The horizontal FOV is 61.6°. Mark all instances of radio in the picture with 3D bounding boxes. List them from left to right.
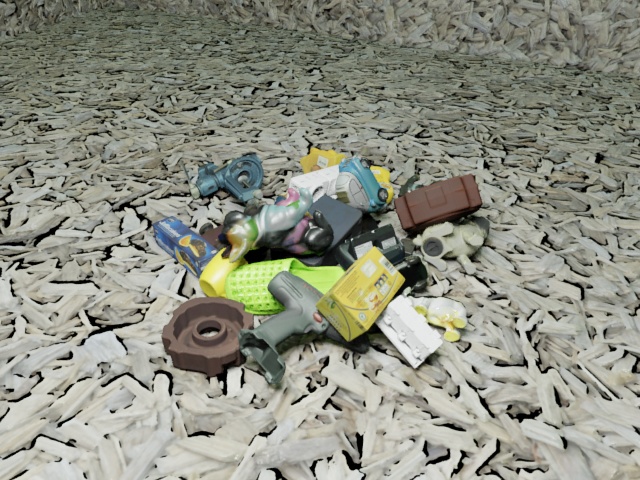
[{"bbox_3d":[-0.003,-0.004,1.276,0.131,0.073,0.229,23,50,25],"label":"radio"}]

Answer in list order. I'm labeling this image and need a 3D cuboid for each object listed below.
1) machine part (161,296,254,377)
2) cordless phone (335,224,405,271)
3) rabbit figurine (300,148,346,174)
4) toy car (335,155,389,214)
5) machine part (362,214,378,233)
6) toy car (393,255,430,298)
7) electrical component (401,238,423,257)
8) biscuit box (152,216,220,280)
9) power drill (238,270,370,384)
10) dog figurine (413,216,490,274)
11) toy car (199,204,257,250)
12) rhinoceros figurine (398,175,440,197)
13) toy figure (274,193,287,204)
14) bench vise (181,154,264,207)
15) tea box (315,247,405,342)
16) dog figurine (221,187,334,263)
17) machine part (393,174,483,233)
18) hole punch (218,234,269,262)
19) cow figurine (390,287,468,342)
[{"bbox_3d":[-0.213,0.181,1.037,0.179,0.056,0.179,2,34,-1],"label":"machine part"},{"bbox_3d":[0.091,0.028,1.223,0.146,0.088,0.184,-21,4,-22],"label":"cordless phone"},{"bbox_3d":[0.030,-0.210,1.592,0.163,0.121,0.173,20,23,37],"label":"rabbit figurine"},{"bbox_3d":[0.092,-0.125,1.345,0.103,0.161,0.109,-42,24,-31],"label":"toy car"},{"bbox_3d":[0.120,-0.029,1.381,0.084,0.039,0.139,-5,37,-4],"label":"machine part"},{"bbox_3d":[0.162,0.092,1.177,0.202,0.073,0.056,-21,7,-31],"label":"toy car"},{"bbox_3d":[0.214,0.020,1.331,0.094,0.021,0.063,14,36,17],"label":"electrical component"},{"bbox_3d":[-0.313,0.016,1.257,0.063,0.059,0.203,-28,45,-36],"label":"biscuit box"},{"bbox_3d":[-0.035,0.172,1.004,0.232,0.086,0.207,44,51,9],"label":"power drill"},{"bbox_3d":[0.330,-0.010,1.332,0.172,0.121,0.190,22,27,9],"label":"dog figurine"},{"bbox_3d":[-0.206,-0.023,1.330,0.202,0.053,0.089,-29,67,-36],"label":"toy car"},{"bbox_3d":[0.312,-0.117,1.491,0.191,0.073,0.112,21,37,24],"label":"rhinoceros figurine"},{"bbox_3d":[-0.070,-0.111,1.462,0.154,0.064,0.058,-22,59,-38],"label":"toy figure"},{"bbox_3d":[-0.237,-0.156,1.463,0.224,0.128,0.241,-19,36,-26],"label":"bench vise"},{"bbox_3d":[0.081,0.102,1.038,0.098,0.068,0.169,48,47,1],"label":"tea box"},{"bbox_3d":[-0.100,-0.006,1.131,0.219,0.191,0.109,-37,23,-13],"label":"dog figurine"},{"bbox_3d":[0.291,-0.084,1.324,0.201,0.087,0.201,-18,-5,12],"label":"machine part"},{"bbox_3d":[-0.161,-0.013,1.240,0.142,0.115,0.092,-27,78,-36],"label":"hole punch"},{"bbox_3d":[0.221,0.142,1.118,0.167,0.068,0.098,16,31,11],"label":"cow figurine"}]
